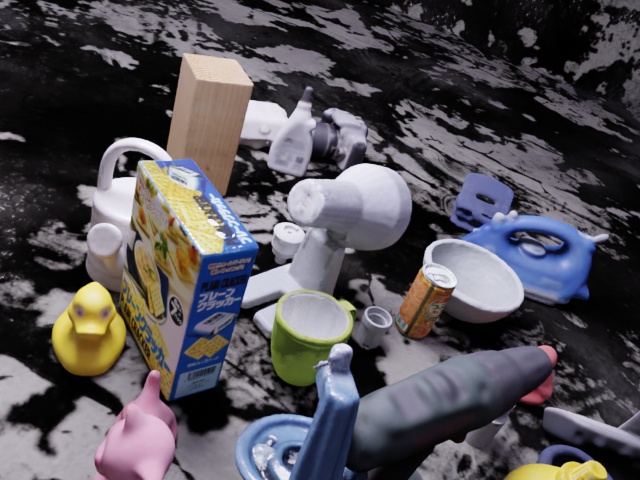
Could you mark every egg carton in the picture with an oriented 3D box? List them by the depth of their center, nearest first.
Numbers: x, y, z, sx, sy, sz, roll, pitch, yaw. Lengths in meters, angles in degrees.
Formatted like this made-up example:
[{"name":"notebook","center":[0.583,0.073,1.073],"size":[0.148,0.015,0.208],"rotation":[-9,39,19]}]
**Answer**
[{"name":"egg carton","center":[-0.127,-0.228,1.140],"size":[0.151,0.069,0.107],"rotation":[1,39,-27]}]

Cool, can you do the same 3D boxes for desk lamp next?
[{"name":"desk lamp","center":[0.007,0.003,0.766],"size":[0.204,0.213,0.117],"rotation":[-19,50,-43]}]

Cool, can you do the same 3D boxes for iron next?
[{"name":"iron","center":[0.366,0.012,1.011],"size":[0.258,0.141,0.118],"rotation":[18,34,-5]}]

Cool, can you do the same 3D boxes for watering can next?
[{"name":"watering can","center":[-0.228,-0.031,0.704],"size":[0.101,0.194,0.172],"rotation":[6,37,-21]}]

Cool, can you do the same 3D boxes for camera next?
[{"name":"camera","center":[0.019,-0.220,1.179],"size":[0.137,0.101,0.143],"rotation":[4,38,-23]}]

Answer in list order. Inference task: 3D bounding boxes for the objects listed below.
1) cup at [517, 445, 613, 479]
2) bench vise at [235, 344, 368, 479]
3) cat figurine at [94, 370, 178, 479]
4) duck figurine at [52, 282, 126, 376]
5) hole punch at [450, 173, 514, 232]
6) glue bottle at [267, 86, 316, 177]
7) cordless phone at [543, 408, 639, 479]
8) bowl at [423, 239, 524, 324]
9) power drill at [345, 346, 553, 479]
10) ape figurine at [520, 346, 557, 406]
[{"name":"cup","center":[0.246,0.283,0.616],"size":[0.118,0.095,0.091],"rotation":[15,35,-10]},{"name":"bench vise","center":[0.003,0.208,0.478],"size":[0.122,0.220,0.207],"rotation":[-1,40,-29]},{"name":"cat figurine","center":[-0.162,0.179,0.519],"size":[0.067,0.118,0.127],"rotation":[13,35,-11]},{"name":"duck figurine","center":[-0.251,0.084,0.630],"size":[0.078,0.086,0.104],"rotation":[6,37,-22]},{"name":"hole punch","center":[0.326,-0.068,1.144],"size":[0.108,0.091,0.101],"rotation":[23,34,3]},{"name":"glue bottle","center":[-0.041,-0.202,1.058],"size":[0.078,0.173,0.037],"rotation":[15,35,-8]},{"name":"cordless phone","center":[0.377,0.216,0.698],"size":[0.147,0.185,0.094],"rotation":[18,34,-4]},{"name":"bowl","center":[0.231,0.077,0.908],"size":[0.167,0.075,0.167],"rotation":[14,35,-10]},{"name":"power drill","center":[0.102,0.193,0.561],"size":[0.230,0.208,0.075],"rotation":[-5,42,-33]},{"name":"ape figurine","center":[0.289,0.179,0.783],"size":[0.076,0.092,0.077],"rotation":[-12,46,-39]}]
